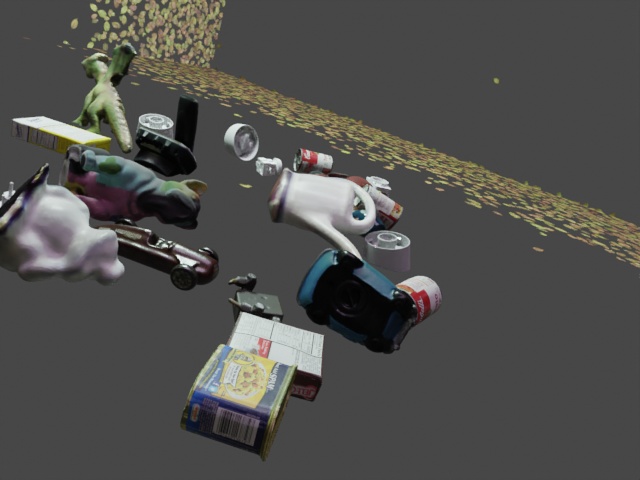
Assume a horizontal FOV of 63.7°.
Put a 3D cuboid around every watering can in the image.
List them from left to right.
[{"bbox_3d":[0.003,-0.052,1.032,0.224,0.102,0.355,12,30,-1],"label":"watering can"}]

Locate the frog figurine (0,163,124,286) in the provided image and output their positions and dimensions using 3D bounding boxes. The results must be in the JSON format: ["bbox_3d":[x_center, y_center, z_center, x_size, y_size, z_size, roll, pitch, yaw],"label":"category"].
[{"bbox_3d":[-0.330,0.003,0.661,0.157,0.122,0.140,47,15,-31],"label":"frog figurine"}]

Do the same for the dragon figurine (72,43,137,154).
[{"bbox_3d":[-0.523,-0.381,1.301,0.122,0.240,0.415,5,20,-45],"label":"dragon figurine"}]
